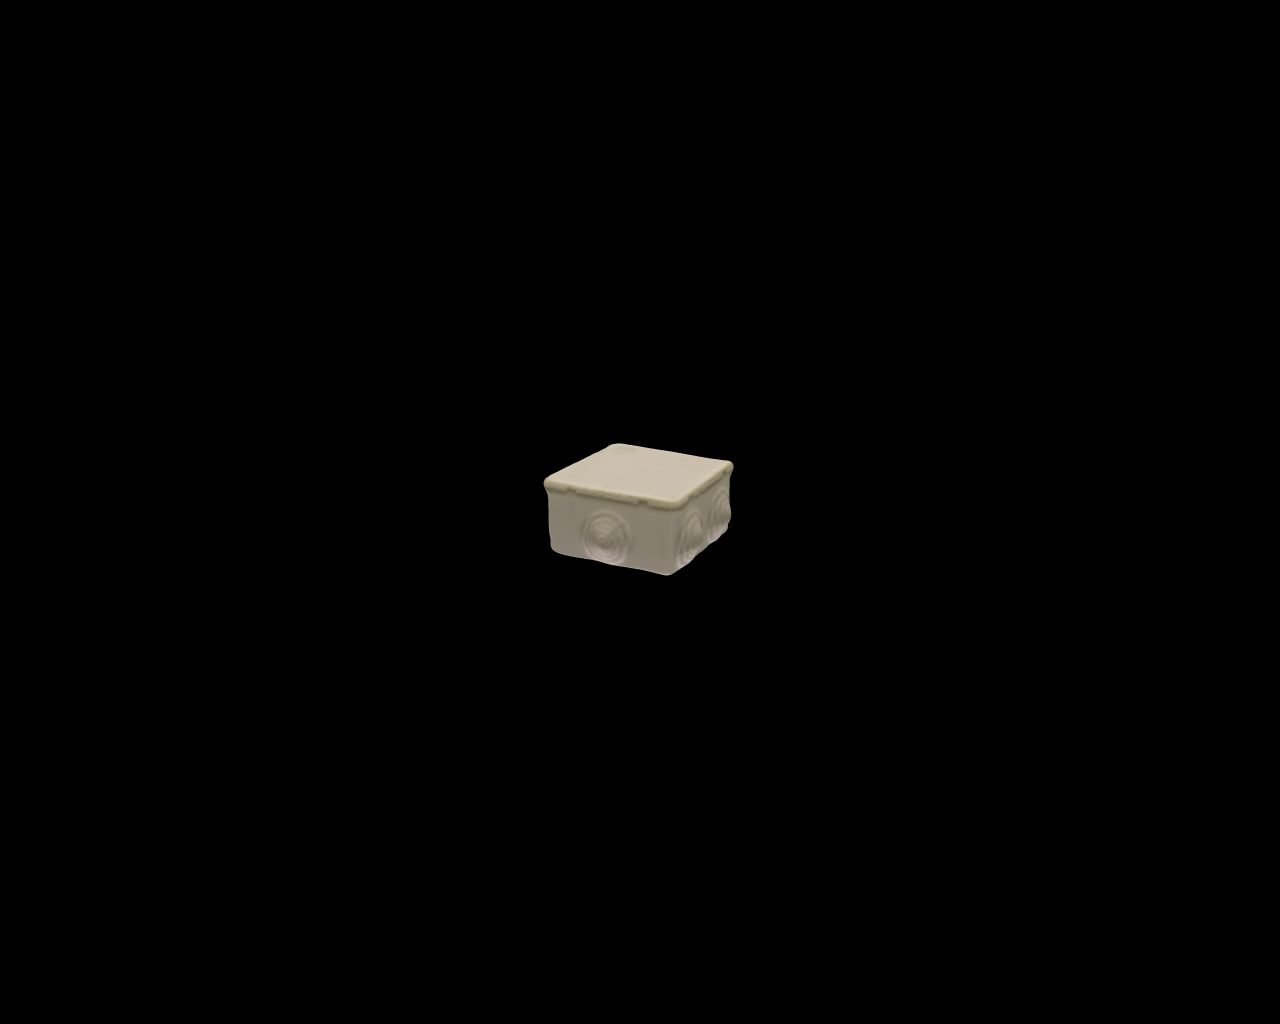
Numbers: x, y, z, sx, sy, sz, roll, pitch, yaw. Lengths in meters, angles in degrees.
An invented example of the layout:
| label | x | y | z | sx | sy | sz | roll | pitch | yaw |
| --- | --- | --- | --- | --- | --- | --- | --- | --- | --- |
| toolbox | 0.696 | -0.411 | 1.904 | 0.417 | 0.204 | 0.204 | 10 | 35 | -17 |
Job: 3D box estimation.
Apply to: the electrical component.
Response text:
| label | x | y | z | sx | sy | sz | roll | pitch | yaw |
| --- | --- | --- | --- | --- | --- | --- | --- | --- | --- |
| electrical component | 0.001 | -0.003 | 0.650 | 0.100 | 0.048 | 0.100 | 10 | 23 | 26 |
